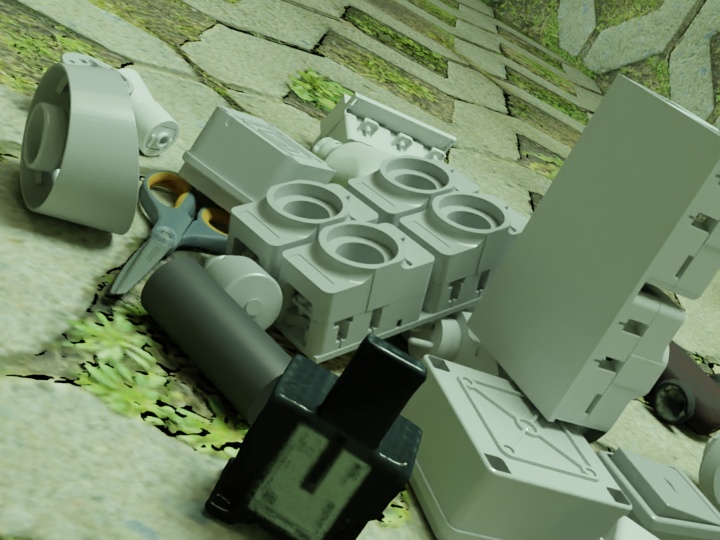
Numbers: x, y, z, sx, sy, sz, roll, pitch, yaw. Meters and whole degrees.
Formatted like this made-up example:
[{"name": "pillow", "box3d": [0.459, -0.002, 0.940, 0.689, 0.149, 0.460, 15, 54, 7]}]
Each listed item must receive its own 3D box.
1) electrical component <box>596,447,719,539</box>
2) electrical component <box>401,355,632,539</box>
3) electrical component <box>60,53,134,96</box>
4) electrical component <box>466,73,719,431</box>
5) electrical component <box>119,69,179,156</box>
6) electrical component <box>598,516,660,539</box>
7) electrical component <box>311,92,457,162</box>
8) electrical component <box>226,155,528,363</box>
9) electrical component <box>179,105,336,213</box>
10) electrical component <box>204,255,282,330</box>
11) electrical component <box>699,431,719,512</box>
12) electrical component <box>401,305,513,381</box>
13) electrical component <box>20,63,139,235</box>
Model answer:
[{"name": "electrical component", "box3d": [0.179, 0.152, 0.656, 0.096, 0.061, 0.061, 17, 25, -34]}, {"name": "electrical component", "box3d": [0.082, 0.111, 0.622, 0.109, 0.056, 0.108, 20, 23, -29]}, {"name": "electrical component", "box3d": [-0.201, -0.124, 0.787, 0.055, 0.047, 0.055, 27, 21, -11]}, {"name": "electrical component", "box3d": [0.156, -0.008, 0.652, 0.060, 0.186, 0.105, 18, 21, -33]}, {"name": "electrical component", "box3d": [-0.170, -0.119, 0.829, 0.065, 0.044, 0.044, 46, 24, 23]}, {"name": "electrical component", "box3d": [0.142, 0.177, 0.545, 0.096, 0.061, 0.061, 34, 20, 8]}, {"name": "electrical component", "box3d": [0.025, -0.116, 1.060, 0.121, 0.079, 0.063, 19, 45, -29]}, {"name": "electrical component", "box3d": [0.016, -0.017, 0.720, 0.186, 0.060, 0.105, -17, 43, -38]}, {"name": "electrical component", "box3d": [-0.075, -0.073, 0.803, 0.078, 0.057, 0.113, 36, 10, 11]}, {"name": "electrical component", "box3d": [-0.077, 0.010, 0.658, 0.040, 0.040, 0.078, 18, 10, -32]}, {"name": "electrical component", "box3d": [0.291, 0.151, 0.792, 0.080, 0.080, 0.051, 34, 15, 9]}, {"name": "electrical component", "box3d": [0.058, 0.050, 0.736, 0.074, 0.052, 0.138, 17, 25, -33]}, {"name": "electrical component", "box3d": [-0.167, -0.074, 0.653, 0.064, 0.099, 0.099, 9, 29, -34]}]
